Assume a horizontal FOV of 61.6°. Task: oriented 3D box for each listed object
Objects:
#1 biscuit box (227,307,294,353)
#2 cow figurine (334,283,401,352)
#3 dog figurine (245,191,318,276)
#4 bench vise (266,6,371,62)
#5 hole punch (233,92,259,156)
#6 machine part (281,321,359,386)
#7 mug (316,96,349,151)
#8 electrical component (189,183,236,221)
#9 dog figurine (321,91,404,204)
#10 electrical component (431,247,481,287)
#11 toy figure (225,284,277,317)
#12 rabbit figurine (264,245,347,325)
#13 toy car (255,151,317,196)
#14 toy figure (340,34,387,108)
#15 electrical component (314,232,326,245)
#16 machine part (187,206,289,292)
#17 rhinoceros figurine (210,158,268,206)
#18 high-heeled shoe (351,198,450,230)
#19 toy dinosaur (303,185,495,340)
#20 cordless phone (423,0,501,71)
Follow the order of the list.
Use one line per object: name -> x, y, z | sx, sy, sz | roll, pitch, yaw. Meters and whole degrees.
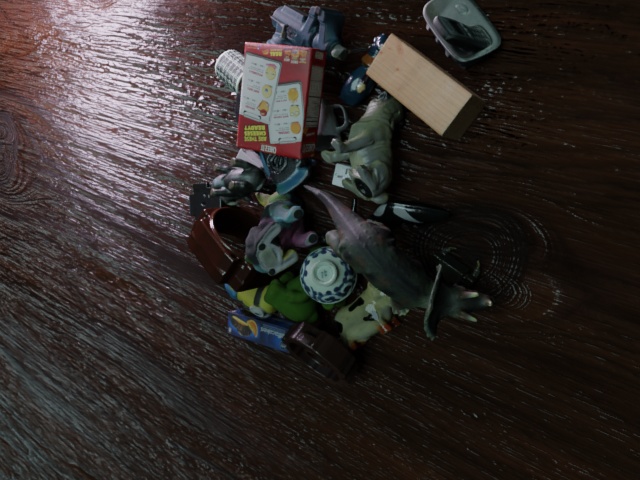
biscuit box -> -0.133, 0.217, 1.307 | 0.203, 0.059, 0.062 | 9, 99, 33
cow figurine -> 0.109, 0.139, 1.127 | 0.195, 0.085, 0.127 | -38, 79, 31
dog figurine -> -0.105, -0.033, 1.193 | 0.191, 0.108, 0.219 | -40, 30, -7
bench vise -> -0.034, -0.386, 1.160 | 0.224, 0.129, 0.240 | 34, 123, 22
hole punch -> -0.141, -0.289, 1.270 | 0.142, 0.092, 0.115 | 58, 154, 12
machine part -> 0.001, 0.243, 1.160 | 0.180, 0.179, 0.056 | 24, 64, 30
mug -> 0.007, -0.262, 1.167 | 0.110, 0.080, 0.107 | -21, 74, 33
electrical component -> -0.280, -0.091, 1.386 | 0.134, 0.058, 0.114 | -1, 91, 34
dog figurine -> 0.124, -0.184, 1.062 | 0.172, 0.190, 0.121 | 54, 162, -13
electrical component -> 0.263, 0.060, 1.040 | 0.102, 0.045, 0.078 | 33, 139, 30
toy figure -> -0.170, 0.119, 1.313 | 0.180, 0.082, 0.089 | 34, 115, 31
rabbit figurine -> -0.020, 0.098, 1.187 | 0.159, 0.121, 0.170 | 40, 109, 19
toy car -> -0.073, -0.178, 1.209 | 0.109, 0.103, 0.162 | -36, 70, 22
toy figure -> 0.099, -0.349, 1.109 | 0.154, 0.058, 0.064 | -52, 53, 26
electrical component -> -0.002, -0.004, 1.199 | 0.094, 0.063, 0.021 | -5, 97, 51
machine part -> -0.184, 0.014, 1.240 | 0.201, 0.201, 0.087 | 50, 121, 21
rhinoceros figurine -> -0.186, -0.128, 1.208 | 0.190, 0.112, 0.073 | -13, 75, 56
high-heeled shoe -> 0.142, -0.010, 1.095 | 0.249, 0.086, 0.145 | 10, 102, 38
toy dinosaur -> 0.116, 0.036, 0.966 | 0.405, 0.192, 0.131 | 38, 85, -1
cordless phone -> 0.226, -0.379, 0.945 | 0.089, 0.184, 0.146 | -40, 72, 34
